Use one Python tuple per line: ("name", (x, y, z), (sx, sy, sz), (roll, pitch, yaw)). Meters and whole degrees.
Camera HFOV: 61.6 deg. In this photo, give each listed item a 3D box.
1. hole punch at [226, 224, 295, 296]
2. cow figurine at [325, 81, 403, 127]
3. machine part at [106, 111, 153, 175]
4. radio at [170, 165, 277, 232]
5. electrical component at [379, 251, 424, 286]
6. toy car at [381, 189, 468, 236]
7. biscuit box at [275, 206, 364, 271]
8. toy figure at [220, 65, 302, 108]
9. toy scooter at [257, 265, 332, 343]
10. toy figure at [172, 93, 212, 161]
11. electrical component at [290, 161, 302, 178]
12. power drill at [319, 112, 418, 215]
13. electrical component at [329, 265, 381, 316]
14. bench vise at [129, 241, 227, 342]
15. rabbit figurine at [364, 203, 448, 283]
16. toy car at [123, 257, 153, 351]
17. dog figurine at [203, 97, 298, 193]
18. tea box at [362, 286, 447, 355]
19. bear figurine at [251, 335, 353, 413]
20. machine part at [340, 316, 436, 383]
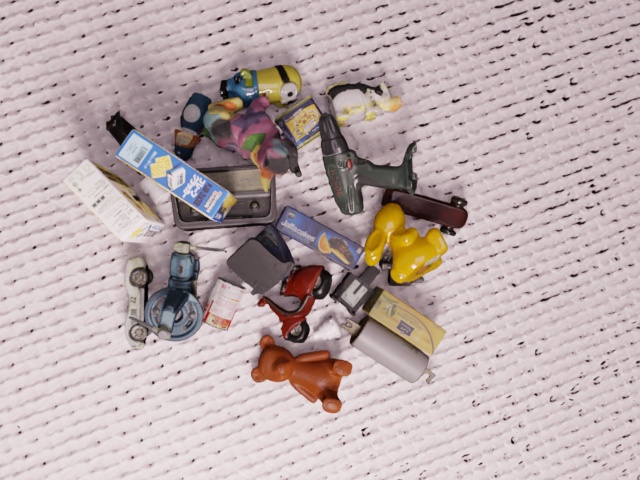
("hole punch", (-0.120, 0.041, 1.164), (0.115, 0.092, 0.142), (46, 120, -9))
("cow figurine", (0.100, -0.321, 1.224), (0.167, 0.068, 0.098), (-13, 84, -7))
("machine part", (-0.417, -0.216, 1.184), (0.084, 0.039, 0.139), (-38, 94, 0))
("radio", (-0.209, -0.091, 1.181), (0.230, 0.073, 0.131), (-4, 88, -4))
("electrical component", (0.187, 0.063, 1.234), (0.102, 0.045, 0.078), (-5, 117, -3))
("toy car", (0.241, -0.074, 1.235), (0.202, 0.053, 0.089), (15, 106, -2))
("biscuit box", (-0.002, -0.004, 1.206), (0.203, 0.059, 0.063), (29, 86, -4))
("toy figure", (-0.130, -0.342, 1.194), (0.180, 0.082, 0.089), (-4, 90, -3))
("toy scooter", (-0.061, 0.126, 1.190), (0.135, 0.075, 0.184), (21, 76, 18))
("toy figure", (-0.288, -0.247, 1.189), (0.064, 0.057, 0.154), (19, 88, 34))
("electrical component", (-0.065, -0.181, 1.203), (0.021, 0.094, 0.063), (-24, 129, -8))
("power drill", (0.105, -0.168, 1.165), (0.207, 0.086, 0.231), (-2, 109, 15))
("electrical component", (0.084, 0.105, 1.218), (0.075, 0.048, 0.119), (37, 85, -4))
("bench vise", (-0.292, 0.122, 1.097), (0.129, 0.241, 0.223), (19, 103, -9))
("rabbit figurine", (0.170, 0.004, 1.170), (0.162, 0.121, 0.173), (-28, 71, -2))
("toy car", (-0.393, 0.136, 1.158), (0.056, 0.073, 0.201), (1, 88, -9))
("dog figurine", (-0.147, -0.197, 1.119), (0.192, 0.108, 0.219), (-7, 48, -7))
("tea box", (0.186, 0.178, 1.202), (0.169, 0.098, 0.068), (35, 87, -6))
("bear figurine", (-0.045, 0.283, 1.164), (0.196, 0.132, 0.120), (21, 83, -11))
("machine part", (0.155, 0.246, 1.206), (0.243, 0.079, 0.079), (33, 86, -3))
